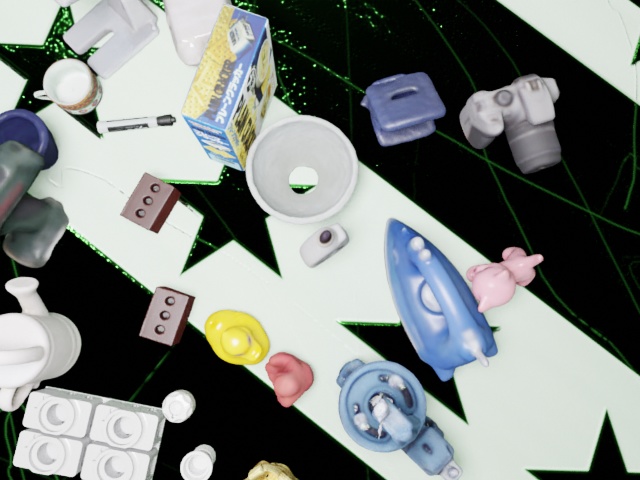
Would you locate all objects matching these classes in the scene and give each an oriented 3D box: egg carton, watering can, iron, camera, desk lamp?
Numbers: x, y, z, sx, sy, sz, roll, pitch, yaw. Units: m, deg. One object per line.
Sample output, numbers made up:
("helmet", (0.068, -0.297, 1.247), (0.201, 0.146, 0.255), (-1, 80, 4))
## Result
("egg carton", (-0.188, -0.353, 0.905), (0.107, 0.069, 0.150), (-17, 84, -3))
("watering can", (-0.413, 0.141, 0.778), (0.101, 0.194, 0.173), (-15, 84, -3))
("iron", (0.167, 0.073, 0.829), (0.118, 0.141, 0.258), (-27, 85, -4))
("camera", (0.309, -0.173, 0.882), (0.143, 0.101, 0.137), (-16, 84, -3))
("desk lamp", (-0.302, -0.368, 0.831), (0.118, 0.213, 0.203), (44, 84, 4))

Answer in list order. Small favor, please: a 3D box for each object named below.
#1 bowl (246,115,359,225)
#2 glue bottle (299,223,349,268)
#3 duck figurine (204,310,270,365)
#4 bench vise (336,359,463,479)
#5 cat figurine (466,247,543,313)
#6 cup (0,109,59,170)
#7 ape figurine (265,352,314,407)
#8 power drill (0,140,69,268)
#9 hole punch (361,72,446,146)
("bowl", (-0.027, -0.101, 0.877), (0.167, 0.074, 0.167), (0, 83, -1))
("glue bottle", (0.007, 0.003, 0.817), (0.078, 0.173, 0.037), (-33, 85, -5))
("duck figurine", (-0.125, 0.145, 0.840), (0.104, 0.086, 0.077), (34, 84, 3))
("bench vise", (0.118, 0.241, 0.768), (0.207, 0.219, 0.121), (25, 83, 2))
("cat figurine", (0.271, 0.056, 0.845), (0.128, 0.117, 0.067), (-29, 85, -4))
("cup", (-0.449, -0.137, 0.860), (0.118, 0.095, 0.092), (-8, 83, -2))
("ape figurine", (-0.047, 0.205, 0.832), (0.076, 0.092, 0.078), (6, 83, -1))
("power drill", (-0.440, -0.018, 0.789), (0.075, 0.208, 0.230), (26, 83, 2))
("hole punch", (0.127, -0.210, 0.886), (0.108, 0.091, 0.101), (-17, 84, -3))
